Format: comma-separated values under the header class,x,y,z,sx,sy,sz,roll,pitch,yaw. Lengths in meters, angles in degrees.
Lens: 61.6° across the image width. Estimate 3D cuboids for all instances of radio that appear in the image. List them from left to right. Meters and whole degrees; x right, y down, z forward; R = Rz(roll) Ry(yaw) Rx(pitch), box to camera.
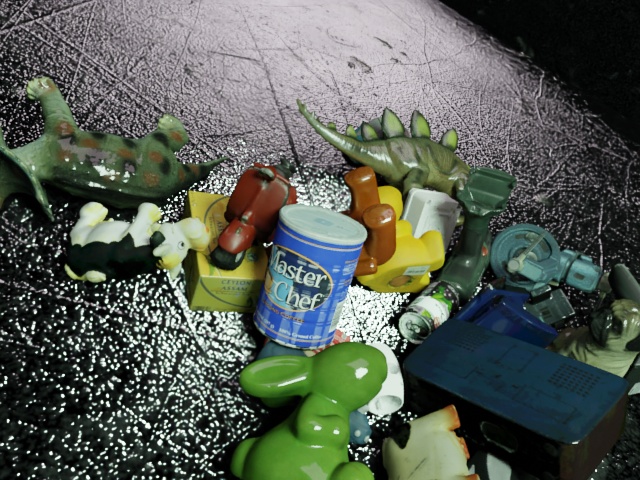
class,x,y,z,sx,sy,sz,roll,pitch,yaw
radio,0.217,0.180,0.629,0.131,0.073,0.230,-29,30,-36

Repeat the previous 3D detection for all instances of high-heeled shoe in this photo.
class,x,y,z,sx,sy,sz,roll,pitch,yaw
high-heeled shoe,0.212,0.249,0.661,0.145,0.086,0.249,-6,18,7

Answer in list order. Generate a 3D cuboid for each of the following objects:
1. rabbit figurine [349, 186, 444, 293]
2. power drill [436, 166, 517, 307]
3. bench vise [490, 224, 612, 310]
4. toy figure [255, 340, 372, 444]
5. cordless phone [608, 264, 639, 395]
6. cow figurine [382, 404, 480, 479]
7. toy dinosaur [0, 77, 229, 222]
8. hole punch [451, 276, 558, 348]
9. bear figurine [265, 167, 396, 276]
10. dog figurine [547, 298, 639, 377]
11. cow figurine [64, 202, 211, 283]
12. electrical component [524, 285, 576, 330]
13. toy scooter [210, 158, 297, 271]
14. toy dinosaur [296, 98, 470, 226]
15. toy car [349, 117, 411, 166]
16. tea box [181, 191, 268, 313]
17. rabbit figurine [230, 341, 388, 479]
class,x,y,z,sx,sy,sz,roll,pitch,yaw
rabbit figurine,0.097,-0.006,0.848,0.162,0.121,0.173,-5,63,-4
power drill,0.254,-0.015,0.879,0.086,0.207,0.232,25,47,17
bench vise,0.387,0.047,0.931,0.224,0.128,0.240,36,19,27
toy figure,-0.004,0.171,0.610,0.155,0.064,0.058,36,28,17
cordless phone,0.492,0.143,0.859,0.089,0.146,0.184,-8,49,3
cow figurine,0.099,0.261,0.527,0.127,0.085,0.195,-19,23,10
toy dinosaur,-0.287,-0.099,0.746,0.405,0.131,0.192,4,53,-33
hole punch,0.255,0.129,0.766,0.115,0.142,0.092,13,40,-36
bear figurine,-0.001,0.001,0.726,0.196,0.131,0.120,-14,45,-1
dog figurine,0.413,0.145,0.782,0.121,0.190,0.172,31,35,8
cow figurine,-0.219,0.010,0.641,0.168,0.068,0.098,2,52,15
electrical component,0.352,0.111,0.833,0.075,0.119,0.048,-24,62,6
toy scooter,-0.071,-0.052,0.674,0.075,0.135,0.184,28,33,2
toy dinosaur,0.167,-0.144,1.015,0.471,0.105,0.198,13,60,-29
toy car,0.137,-0.202,1.128,0.162,0.102,0.109,9,40,-18
tea box,-0.132,0.014,0.728,0.098,0.068,0.170,4,40,-26
rabbit figurine,-0.001,0.176,0.538,0.159,0.121,0.170,19,64,22
